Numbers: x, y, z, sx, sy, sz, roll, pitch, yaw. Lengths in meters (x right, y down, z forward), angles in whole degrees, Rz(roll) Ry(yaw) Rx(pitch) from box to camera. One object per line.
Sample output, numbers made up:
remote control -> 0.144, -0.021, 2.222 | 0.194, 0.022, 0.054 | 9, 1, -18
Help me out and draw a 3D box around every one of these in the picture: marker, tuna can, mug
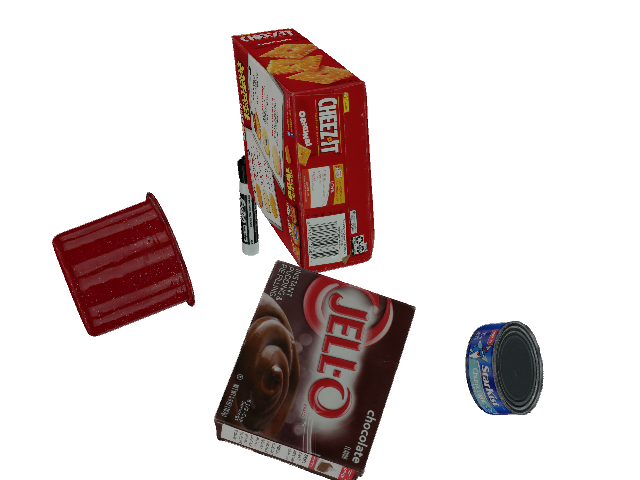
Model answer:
marker -> -0.078, -0.038, 1.156 | 0.020, 0.121, 0.020 | -1, 34, 0
tuna can -> 0.169, 0.118, 0.981 | 0.034, 0.086, 0.085 | -9, -6, 40
mug -> -0.153, 0.018, 0.811 | 0.081, 0.093, 0.117 | -22, 19, -14

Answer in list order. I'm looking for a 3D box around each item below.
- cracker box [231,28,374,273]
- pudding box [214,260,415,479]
cracker box -> -0.018, -0.089, 0.968 | 0.072, 0.164, 0.214 | -10, 25, -13
pudding box -> -0.002, 0.077, 0.631 | 0.090, 0.113, 0.039 | 18, -27, 4
